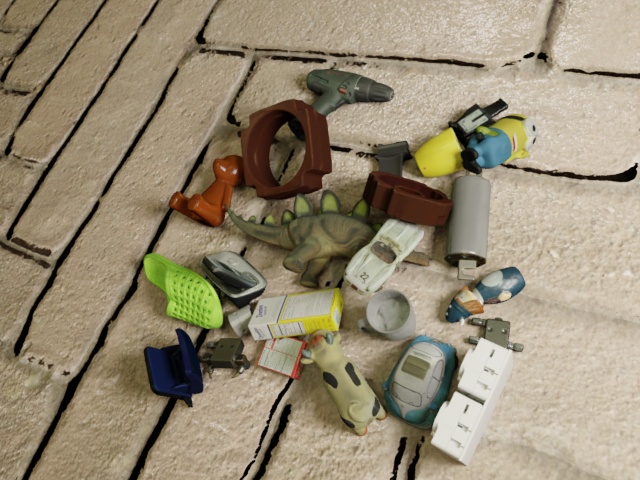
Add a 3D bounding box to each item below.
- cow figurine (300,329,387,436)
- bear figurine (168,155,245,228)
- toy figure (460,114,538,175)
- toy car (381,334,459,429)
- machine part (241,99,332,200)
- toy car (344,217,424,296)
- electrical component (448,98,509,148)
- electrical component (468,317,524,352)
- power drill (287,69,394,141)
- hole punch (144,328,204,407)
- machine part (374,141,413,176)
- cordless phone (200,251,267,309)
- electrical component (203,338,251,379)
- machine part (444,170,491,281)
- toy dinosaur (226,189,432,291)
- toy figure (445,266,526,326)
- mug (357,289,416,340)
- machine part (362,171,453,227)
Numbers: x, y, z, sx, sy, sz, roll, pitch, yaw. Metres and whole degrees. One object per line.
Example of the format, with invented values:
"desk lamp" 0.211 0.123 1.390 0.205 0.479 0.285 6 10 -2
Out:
"cow figurine" 0.035 0.244 0.962 0.085 0.127 0.195 -33 60 -1
"bear figurine" -0.243 -0.133 1.262 0.120 0.131 0.196 14 76 42
"toy figure" 0.354 -0.196 1.067 0.180 0.082 0.089 -28 56 -19
"toy car" 0.174 0.237 0.928 0.109 0.102 0.161 21 75 27
"machine part" -0.076 -0.198 1.206 0.202 0.087 0.201 -11 83 36
"toy car" 0.121 0.023 1.000 0.073 0.056 0.202 38 59 13
"electrical component" 0.342 -0.250 1.145 0.119 0.047 0.075 -35 58 1
"electrical component" 0.315 0.169 0.956 0.094 0.021 0.063 7 67 24
"power drill" 0.034 -0.316 1.279 0.232 0.086 0.207 31 82 30
"hole punch" -0.278 0.251 1.083 0.092 0.115 0.142 -35 56 9
"machine part" 0.159 -0.157 1.174 0.084 0.039 0.139 -1 63 15
"cordless phone" -0.207 0.061 1.115 0.147 0.184 0.089 39 87 32
"electrical component" -0.192 0.242 1.101 0.102 0.045 0.078 -7 34 15
"machine part" 0.287 -0.036 1.039 0.079 0.079 0.243 2 66 22
"toy dinosaur" -0.002 -0.003 1.122 0.472 0.105 0.198 7 59 14
"toy figure" 0.295 0.100 0.979 0.154 0.064 0.057 -28 89 2
"mug" 0.128 0.151 0.986 0.110 0.107 0.081 -27 57 11
"machine part" 0.170 -0.080 1.054 0.180 0.179 0.056 27 111 30
